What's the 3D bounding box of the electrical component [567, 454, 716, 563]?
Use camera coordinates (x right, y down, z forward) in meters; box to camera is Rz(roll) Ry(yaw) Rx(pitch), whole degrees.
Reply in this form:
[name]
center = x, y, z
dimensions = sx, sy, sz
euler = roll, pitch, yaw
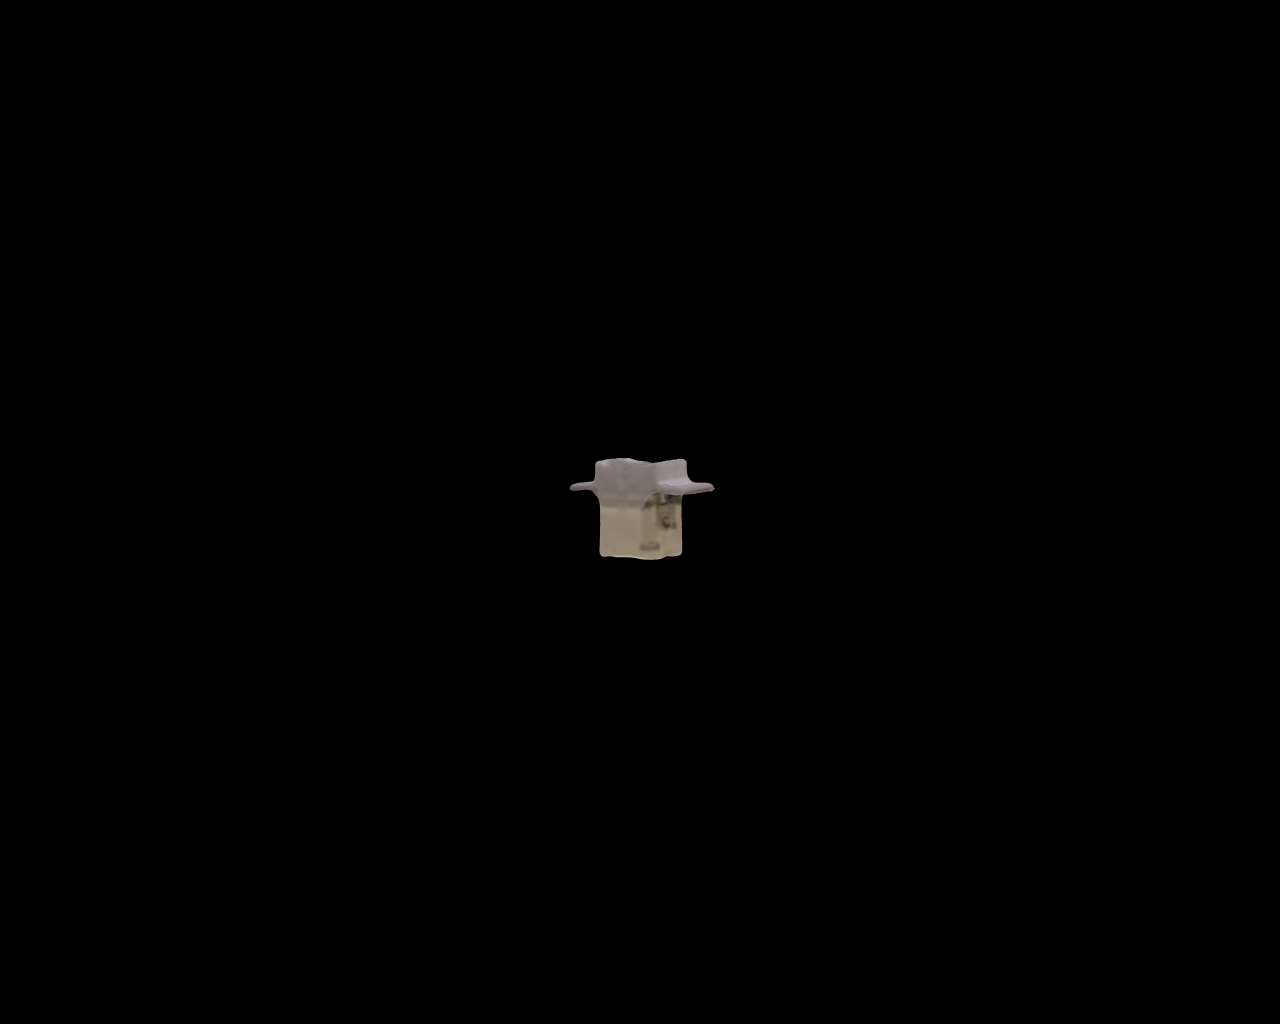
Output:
[electrical component]
center = 0.001, -0.003, 0.650
dimensions = 0.081, 0.063, 0.042
euler = 4, 6, 33
